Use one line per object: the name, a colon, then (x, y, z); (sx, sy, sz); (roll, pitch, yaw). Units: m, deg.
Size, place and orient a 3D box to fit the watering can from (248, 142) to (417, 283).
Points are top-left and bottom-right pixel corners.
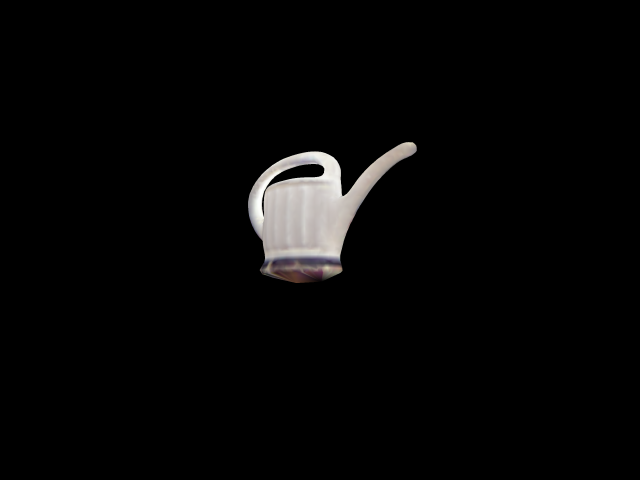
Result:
watering can: (0.003, -0.043, 0.850); (0.346, 0.226, 0.104); (-6, -10, 39)
